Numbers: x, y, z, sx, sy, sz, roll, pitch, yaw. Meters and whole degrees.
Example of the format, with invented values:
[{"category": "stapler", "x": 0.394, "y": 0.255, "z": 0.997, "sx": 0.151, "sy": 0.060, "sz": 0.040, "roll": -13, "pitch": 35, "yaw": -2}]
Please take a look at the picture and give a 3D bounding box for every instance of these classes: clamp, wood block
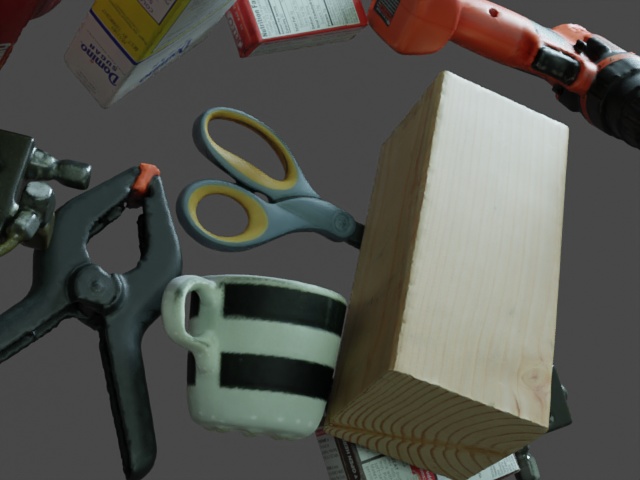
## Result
[{"category": "clamp", "x": -0.130, "y": 0.032, "z": 0.559, "sx": 0.120, "sy": 0.039, "sz": 0.171, "roll": 18, "pitch": 60, "yaw": -19}, {"category": "wood block", "x": 0.076, "y": 0.018, "z": 0.610, "sx": 0.090, "sy": 0.090, "sz": 0.206, "roll": 22, "pitch": 54, "yaw": -13}]

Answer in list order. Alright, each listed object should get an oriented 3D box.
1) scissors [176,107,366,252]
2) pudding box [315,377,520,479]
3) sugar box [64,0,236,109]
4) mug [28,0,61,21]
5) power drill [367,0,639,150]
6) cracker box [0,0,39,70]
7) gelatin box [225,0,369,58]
[{"category": "scissors", "x": -0.004, "y": 0.001, "z": 0.649, "sx": 0.201, "sy": 0.016, "sz": 0.096, "roll": 41, "pitch": 62, "yaw": -11}, {"category": "pudding box", "x": 0.055, "y": 0.113, "z": 0.632, "sx": 0.113, "sy": 0.039, "sz": 0.090, "roll": -12, "pitch": 78, "yaw": -33}, {"category": "sugar box", "x": -0.070, "y": -0.140, "z": 0.562, "sx": 0.048, "sy": 0.177, "sz": 0.093, "roll": 51, "pitch": 58, "yaw": -7}, {"category": "mug", "x": -0.175, "y": -0.170, "z": 0.571, "sx": 0.117, "sy": 0.082, "sz": 0.093, "roll": -4, "pitch": 76, "yaw": -29}, {"category": "power drill", "x": 0.132, "y": -0.119, "z": 0.685, "sx": 0.187, "sy": 0.184, "sz": 0.057, "roll": 19, "pitch": 109, "yaw": -19}, {"category": "cracker box", "x": -0.248, "y": -0.098, "z": 0.462, "sx": 0.213, "sy": 0.164, "sz": 0.072, "roll": -12, "pitch": 83, "yaw": -31}, {"category": "gelatin box", "x": -0.021, "y": -0.160, "z": 0.682, "sx": 0.089, "sy": 0.030, "sz": 0.073, "roll": -17, "pitch": 84, "yaw": -31}]
